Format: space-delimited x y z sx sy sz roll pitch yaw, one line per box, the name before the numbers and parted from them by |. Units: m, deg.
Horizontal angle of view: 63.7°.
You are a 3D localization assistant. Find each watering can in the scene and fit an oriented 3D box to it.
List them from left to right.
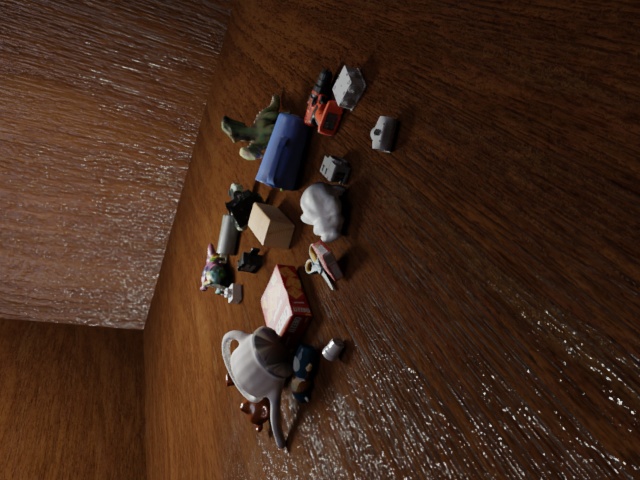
watering can | -0.149 0.387 1.425 0.351 0.105 0.220 53 126 15

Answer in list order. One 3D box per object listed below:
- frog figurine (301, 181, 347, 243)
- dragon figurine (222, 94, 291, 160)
frog figurine | 0.004 -0.068 1.360 0.136 0.121 0.163 -18 50 40
dragon figurine | -0.234 -0.418 1.868 0.119 0.242 0.420 117 149 -41
